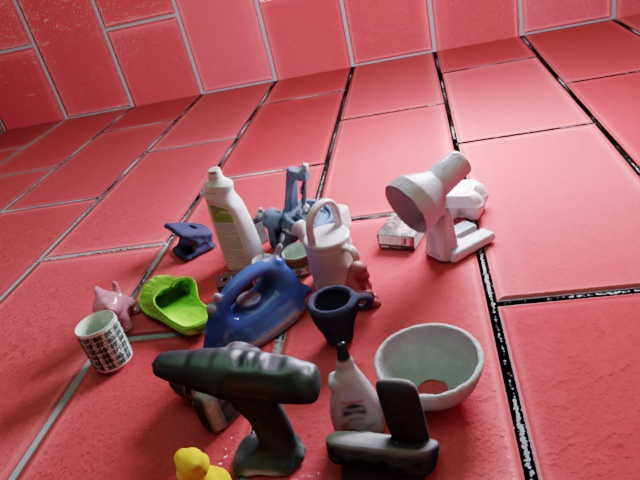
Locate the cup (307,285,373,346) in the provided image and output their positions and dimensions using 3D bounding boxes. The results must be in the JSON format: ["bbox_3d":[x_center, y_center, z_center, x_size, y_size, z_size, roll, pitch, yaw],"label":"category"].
[{"bbox_3d":[0.042,0.140,1.034,0.117,0.095,0.091,-11,29,4],"label":"cup"}]

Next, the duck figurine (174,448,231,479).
[{"bbox_3d":[-0.169,0.331,0.797,0.078,0.086,0.104,-32,34,-30],"label":"duck figurine"}]

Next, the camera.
[{"bbox_3d":[-0.182,0.228,0.969,0.136,0.101,0.143,10,37,36],"label":"camera"}]

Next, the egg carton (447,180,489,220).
[{"bbox_3d":[0.319,-0.095,1.356,0.150,0.069,0.107,2,32,25],"label":"egg carton"}]

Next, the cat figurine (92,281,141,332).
[{"bbox_3d":[-0.441,0.137,1.219,0.067,0.118,0.127,-13,29,2],"label":"cat figurine"}]

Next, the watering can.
[{"bbox_3d":[0.009,0.005,1.182,0.172,0.194,0.101,2,33,26],"label":"watering can"}]

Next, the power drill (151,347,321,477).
[{"bbox_3d":[-0.103,0.237,0.808,0.229,0.209,0.075,-7,30,12],"label":"power drill"}]

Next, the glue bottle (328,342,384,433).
[{"bbox_3d":[0.044,0.214,0.823,0.078,0.173,0.037,-12,29,3],"label":"glue bottle"}]

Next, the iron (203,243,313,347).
[{"bbox_3d":[-0.141,0.120,1.098,0.118,0.142,0.259,17,41,42],"label":"iron"}]

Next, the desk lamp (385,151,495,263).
[{"bbox_3d":[0.247,-0.064,1.183,0.204,0.214,0.117,-26,32,-22],"label":"desk lamp"}]

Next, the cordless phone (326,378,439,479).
[{"bbox_3d":[0.075,0.242,0.749,0.147,0.185,0.094,-3,31,18],"label":"cordless phone"}]

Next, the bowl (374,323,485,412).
[{"bbox_3d":[0.171,0.207,0.883,0.167,0.075,0.167,-10,29,6],"label":"bowl"}]

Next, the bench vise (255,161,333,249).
[{"bbox_3d":[-0.066,-0.070,1.320,0.207,0.220,0.121,-7,30,12],"label":"bench vise"}]

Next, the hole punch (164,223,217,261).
[{"bbox_3d":[-0.332,-0.014,1.466,0.101,0.091,0.108,-30,33,-27],"label":"hole punch"}]

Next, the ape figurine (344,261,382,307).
[{"bbox_3d":[0.079,0.083,1.121,0.076,0.092,0.078,-2,31,19],"label":"ape figurine"}]
